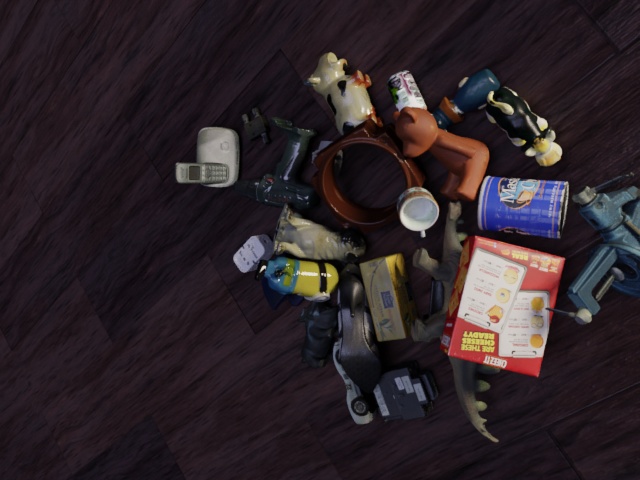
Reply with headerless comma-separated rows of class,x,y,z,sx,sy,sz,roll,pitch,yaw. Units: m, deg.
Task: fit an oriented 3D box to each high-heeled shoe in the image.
high-heeled shoe,0.083,0.197,1.162,0.086,0.145,0.248,-6,116,7

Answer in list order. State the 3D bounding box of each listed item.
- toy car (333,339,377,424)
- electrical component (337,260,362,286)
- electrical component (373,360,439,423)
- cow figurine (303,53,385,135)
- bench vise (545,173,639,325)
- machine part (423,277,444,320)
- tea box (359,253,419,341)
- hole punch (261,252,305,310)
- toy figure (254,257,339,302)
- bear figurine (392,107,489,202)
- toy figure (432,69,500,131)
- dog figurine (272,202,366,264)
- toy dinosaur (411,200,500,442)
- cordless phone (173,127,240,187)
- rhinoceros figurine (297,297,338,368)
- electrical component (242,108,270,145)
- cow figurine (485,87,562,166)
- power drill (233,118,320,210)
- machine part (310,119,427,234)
toy car,0.080,0.311,1.212,0.056,0.073,0.201,-20,86,30
electrical component,0.065,0.092,1.215,0.102,0.045,0.078,33,85,20
electrical component,0.184,0.328,1.165,0.134,0.058,0.115,-21,88,30
cow figurine,0.047,-0.309,1.154,0.127,0.085,0.195,-22,86,24
bench vise,0.476,0.030,0.884,0.223,0.240,0.129,49,162,-13
machine part,0.252,0.136,1.116,0.084,0.039,0.138,8,101,34
tea box,0.149,0.119,1.137,0.068,0.098,0.169,-16,90,31
hole punch,-0.085,0.093,1.275,0.116,0.092,0.142,49,120,20
toy figure,-0.047,0.079,1.156,0.180,0.082,0.089,18,109,-14
bear figurine,0.216,-0.166,1.018,0.196,0.120,0.132,21,93,-11
toy figure,0.274,-0.262,1.043,0.154,0.058,0.064,-37,72,33
dog figurine,-0.003,0.000,1.216,0.190,0.172,0.121,14,104,-13
toy dinosaur,0.277,0.159,1.033,0.199,0.105,0.470,-1,97,6
cordless phone,-0.283,-0.200,1.294,0.089,0.184,0.146,9,101,33
rhinoceros figurine,0.000,0.203,1.252,0.112,0.073,0.190,16,105,36
electrical component,-0.155,-0.270,1.306,0.063,0.021,0.094,-25,84,30
cow figurine,0.370,-0.205,0.971,0.068,0.098,0.167,-45,74,20
power drill,-0.097,-0.176,1.252,0.232,0.086,0.207,21,102,24
machine part,0.099,-0.127,1.105,0.201,0.087,0.201,-29,103,29
